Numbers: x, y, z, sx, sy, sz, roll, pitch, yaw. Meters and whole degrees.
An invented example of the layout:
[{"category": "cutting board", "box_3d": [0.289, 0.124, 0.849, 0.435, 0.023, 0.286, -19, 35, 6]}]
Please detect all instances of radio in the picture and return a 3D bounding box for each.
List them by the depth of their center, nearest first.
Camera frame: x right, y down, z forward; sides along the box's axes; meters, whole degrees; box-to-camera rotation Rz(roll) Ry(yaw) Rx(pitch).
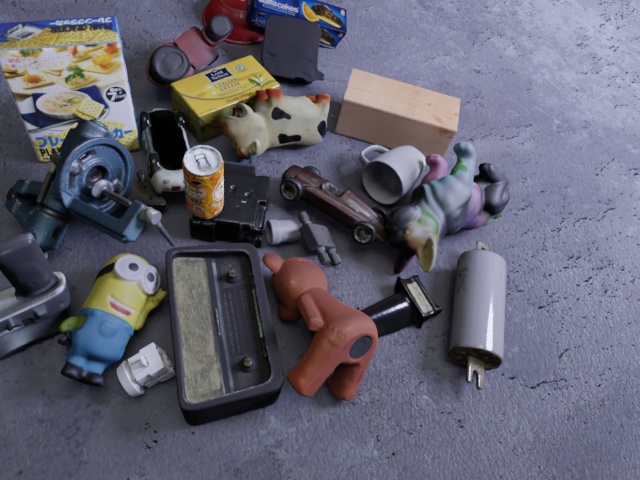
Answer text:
[{"category": "radio", "box_3d": [-0.131, 0.117, 0.722, 0.131, 0.073, 0.230, -7, 59, -15]}]

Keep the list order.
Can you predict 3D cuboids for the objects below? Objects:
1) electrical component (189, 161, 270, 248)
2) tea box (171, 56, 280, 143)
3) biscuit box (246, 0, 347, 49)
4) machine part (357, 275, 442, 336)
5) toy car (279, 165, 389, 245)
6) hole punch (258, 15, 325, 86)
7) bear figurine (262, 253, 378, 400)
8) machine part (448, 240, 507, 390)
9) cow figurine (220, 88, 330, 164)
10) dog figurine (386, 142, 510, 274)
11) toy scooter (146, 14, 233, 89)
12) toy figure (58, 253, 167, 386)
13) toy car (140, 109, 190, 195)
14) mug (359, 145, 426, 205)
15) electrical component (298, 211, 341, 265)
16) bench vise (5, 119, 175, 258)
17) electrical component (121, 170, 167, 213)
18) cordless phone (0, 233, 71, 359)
[{"category": "electrical component", "box_3d": [-0.140, -0.062, 0.848, 0.115, 0.058, 0.134, 7, 57, -8]}, {"category": "tea box", "box_3d": [-0.168, -0.254, 0.962, 0.170, 0.068, 0.098, -32, 68, -26]}, {"category": "biscuit box", "box_3d": [-0.046, -0.450, 1.082, 0.202, 0.059, 0.063, 6, 74, -23]}, {"category": "machine part", "box_3d": [0.110, 0.104, 0.800, 0.139, 0.039, 0.084, -23, 73, -26]}, {"category": "toy car", "box_3d": [0.028, -0.061, 0.867, 0.202, 0.053, 0.089, 31, 28, 12]}, {"category": "hole punch", "box_3d": [-0.061, -0.363, 1.052, 0.142, 0.092, 0.115, 8, 93, -12]}, {"category": "bear figurine", "box_3d": [-0.016, 0.109, 0.740, 0.196, 0.120, 0.132, 35, 98, 41]}, {"category": "machine part", "box_3d": [0.236, 0.101, 0.800, 0.079, 0.079, 0.243, 16, 57, 0]}, {"category": "cow figurine", "box_3d": [-0.078, -0.193, 0.921, 0.195, 0.086, 0.127, -5, 98, -31]}, {"category": "dog figurine", "box_3d": [0.200, -0.031, 0.862, 0.191, 0.108, 0.219, 34, 71, -25]}, {"category": "toy scooter", "box_3d": [-0.241, -0.337, 0.985, 0.184, 0.135, 0.075, -41, 108, -12]}, {"category": "toy figure", "box_3d": [-0.278, 0.098, 0.703, 0.089, 0.082, 0.180, 4, 59, 28]}, {"category": "toy car", "box_3d": [-0.249, -0.150, 0.877, 0.073, 0.056, 0.202, -6, 47, -22]}, {"category": "mug", "box_3d": [0.126, -0.125, 0.933, 0.110, 0.080, 0.107, 39, 48, 20]}, {"category": "electrical component", "box_3d": [-0.002, -0.003, 0.838, 0.063, 0.021, 0.094, 6, 51, -59]}, {"category": "bench vise", "box_3d": [-0.318, -0.049, 0.733, 0.241, 0.128, 0.223, 23, 74, 26]}, {"category": "electrical component", "box_3d": [-0.287, -0.061, 0.830, 0.078, 0.045, 0.102, -11, 58, -51]}, {"category": "cordless phone", "box_3d": [-0.385, 0.065, 0.643, 0.146, 0.184, 0.089, -25, 70, -25]}]
